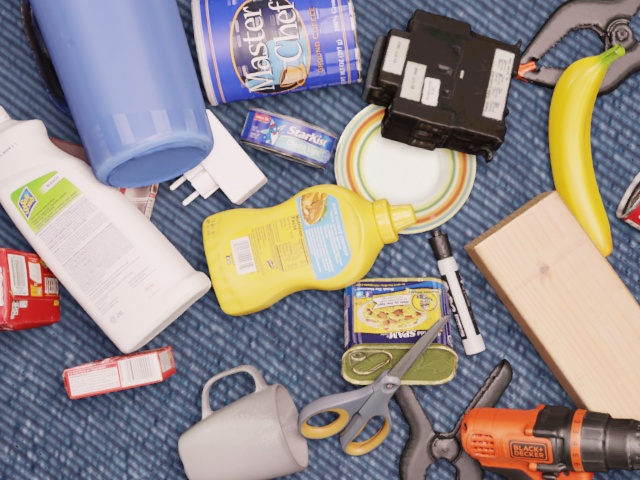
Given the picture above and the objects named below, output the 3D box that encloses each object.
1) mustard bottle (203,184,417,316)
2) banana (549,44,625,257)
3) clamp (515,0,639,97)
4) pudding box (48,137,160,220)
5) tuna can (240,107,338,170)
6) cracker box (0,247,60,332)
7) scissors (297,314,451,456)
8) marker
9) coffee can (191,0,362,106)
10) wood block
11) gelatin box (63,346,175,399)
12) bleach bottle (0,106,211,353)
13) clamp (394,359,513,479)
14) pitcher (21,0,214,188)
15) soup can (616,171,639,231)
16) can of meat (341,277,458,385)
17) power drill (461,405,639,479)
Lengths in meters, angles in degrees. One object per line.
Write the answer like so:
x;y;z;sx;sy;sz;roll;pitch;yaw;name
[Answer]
-0.006;0.001;0.973;0.192;0.058;0.096;-16;78;11;mustard bottle
0.240;-0.082;0.978;0.037;0.070;0.198;-13;111;-27;banana
0.286;-0.182;0.996;0.210;0.036;0.164;-26;90;3;clamp
-0.213;-0.040;1.003;0.113;0.039;0.090;14;90;1;pudding box
-0.029;-0.093;0.977;0.086;0.086;0.034;18;91;1;tuna can
-0.355;0.051;0.943;0.213;0.164;0.072;-5;87;1;cracker box
0.040;0.127;0.938;0.096;0.016;0.202;6;134;-12;scissors
0.128;0.048;1.004;0.020;0.020;0.121;-18;89;1;marker
-0.038;-0.183;0.970;0.140;0.103;0.103;-9;89;1;coffee can
0.230;0.065;0.967;0.091;0.090;0.206;-35;89;1;wood block
-0.183;0.121;0.983;0.089;0.073;0.030;-11;88;2;gelatin box
-0.214;-0.024;0.953;0.102;0.068;0.251;-40;86;3;bleach bottle
0.124;0.185;0.993;0.120;0.039;0.171;-5;92;7;clamp
-0.185;-0.170;0.946;0.145;0.149;0.243;-18;78;-7;pitcher
0.334;-0.022;0.977;0.102;0.068;0.068;32;90;1;soup can
0.070;0.081;0.968;0.102;0.057;0.084;0;49;1;can of meat
0.221;0.234;0.933;0.185;0.057;0.188;0;108;29;power drill
